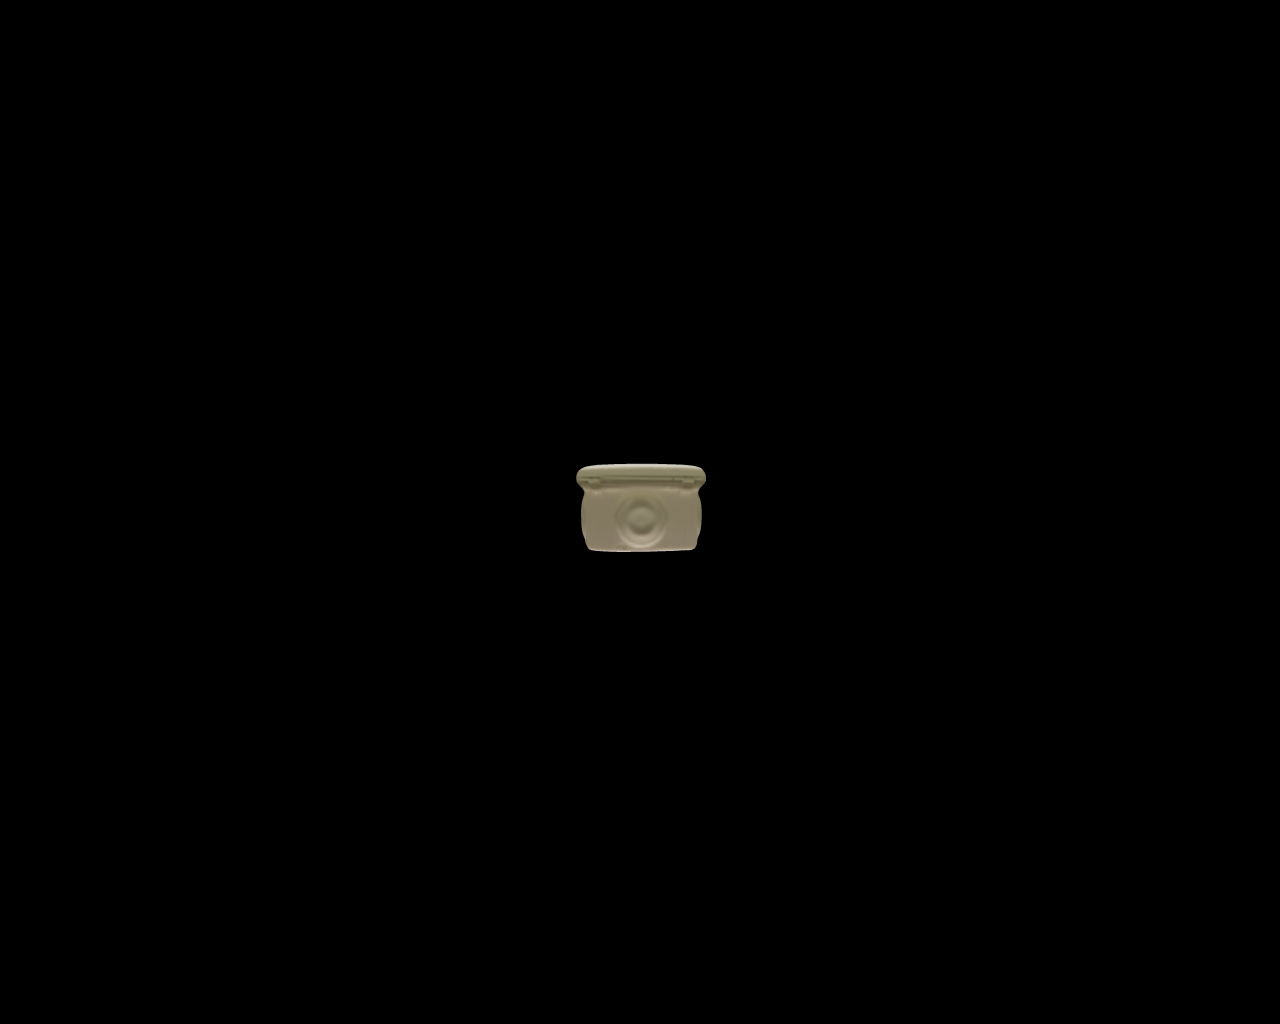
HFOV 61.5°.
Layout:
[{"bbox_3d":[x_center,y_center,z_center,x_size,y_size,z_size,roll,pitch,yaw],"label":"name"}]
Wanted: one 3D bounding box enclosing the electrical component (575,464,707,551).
[{"bbox_3d":[0.001,-0.003,0.650,0.080,0.051,0.080,0,0,0],"label":"electrical component"}]
